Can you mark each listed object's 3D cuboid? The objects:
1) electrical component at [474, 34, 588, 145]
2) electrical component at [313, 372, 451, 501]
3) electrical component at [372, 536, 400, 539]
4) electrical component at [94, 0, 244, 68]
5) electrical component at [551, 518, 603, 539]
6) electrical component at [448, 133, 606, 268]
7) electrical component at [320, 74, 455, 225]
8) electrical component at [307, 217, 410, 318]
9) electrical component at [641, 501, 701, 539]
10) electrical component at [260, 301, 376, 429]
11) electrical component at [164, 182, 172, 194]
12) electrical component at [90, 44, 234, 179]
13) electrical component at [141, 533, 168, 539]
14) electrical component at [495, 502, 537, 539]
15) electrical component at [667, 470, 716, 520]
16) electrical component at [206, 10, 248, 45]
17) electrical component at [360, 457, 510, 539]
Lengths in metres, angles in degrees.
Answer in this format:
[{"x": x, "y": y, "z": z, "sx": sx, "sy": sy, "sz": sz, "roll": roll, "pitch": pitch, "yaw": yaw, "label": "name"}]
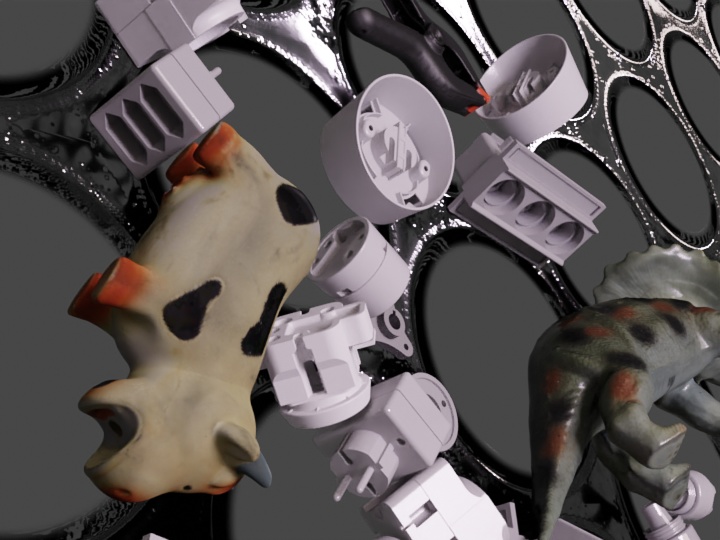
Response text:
[{"x": 0.152, "y": -0.158, "z": 0.962, "sx": 0.064, "sy": 0.099, "sz": 0.099, "roll": 54, "pitch": 37, "yaw": -21, "label": "electrical component"}, {"x": 0.006, "y": 0.110, "z": 0.648, "sx": 0.047, "sy": 0.066, "sz": 0.076, "roll": 52, "pitch": 38, "yaw": -13, "label": "electrical component"}, {"x": 0.008, "y": 0.186, "z": 0.620, "sx": 0.055, "sy": 0.048, "sz": 0.066, "roll": -36, "pitch": 96, "yaw": -45, "label": "electrical component"}, {"x": -0.110, "y": -0.168, "z": 0.666, "sx": 0.055, "sy": 0.089, "sz": 0.050, "roll": 56, "pitch": 38, "yaw": -8, "label": "electrical component"}, {"x": 0.150, "y": 0.225, "z": 0.745, "sx": 0.075, "sy": 0.083, "sz": 0.047, "roll": -47, "pitch": 109, "yaw": -13, "label": "electrical component"}, {"x": 0.138, "y": -0.061, "z": 0.909, "sx": 0.121, "sy": 0.078, "sz": 0.063, "roll": 28, "pitch": 26, "yaw": -36, "label": "electrical component"}, {"x": 0.021, "y": -0.085, "z": 0.789, "sx": 0.099, "sy": 0.064, "sz": 0.099, "roll": 28, "pitch": 49, "yaw": -37, "label": "electrical component"}, {"x": 0.000, "y": 0.000, "z": 0.721, "sx": 0.047, "sy": 0.055, "sz": 0.055, "roll": 44, "pitch": 41, "yaw": -28, "label": "electrical component"}, {"x": 0.256, "y": 0.221, "z": 0.890, "sx": 0.048, "sy": 0.048, "sz": 0.062, "roll": -16, "pitch": 73, "yaw": -52, "label": "electrical component"}, {"x": -0.026, "y": 0.058, "z": 0.642, "sx": 0.058, "sy": 0.078, "sz": 0.057, "roll": -83, "pitch": 157, "yaw": -74, "label": "electrical component"}, {"x": -0.084, "y": -0.034, "z": 0.652, "sx": 0.081, "sy": 0.043, "sz": 0.043, "roll": 14, "pitch": 58, "yaw": -44, "label": "electrical component"}, {"x": -0.109, "y": -0.102, "z": 0.646, "sx": 0.047, "sy": 0.066, "sz": 0.076, "roll": 53, "pitch": 38, "yaw": -12, "label": "electrical component"}, {"x": -0.066, "y": 0.197, "z": 0.513, "sx": 0.150, "sy": 0.062, "sz": 0.089, "roll": 33, "pitch": 46, "yaw": -33, "label": "electrical component"}, {"x": 0.099, "y": 0.202, "z": 0.720, "sx": 0.064, "sy": 0.042, "sz": 0.081, "roll": 22, "pitch": 53, "yaw": -42, "label": "electrical component"}, {"x": 0.276, "y": 0.194, "z": 0.930, "sx": 0.062, "sy": 0.043, "sz": 0.043, "roll": 15, "pitch": 57, "yaw": -43, "label": "electrical component"}, {"x": -0.102, "y": -0.181, "z": 0.726, "sx": 0.046, "sy": 0.040, "sz": 0.040, "roll": 57, "pitch": 37, "yaw": -15, "label": "electrical component"}, {"x": 0.053, "y": 0.165, "z": 0.660, "sx": 0.056, "sy": 0.050, "sz": 0.089, "roll": -34, "pitch": 88, "yaw": -27, "label": "electrical component"}]
